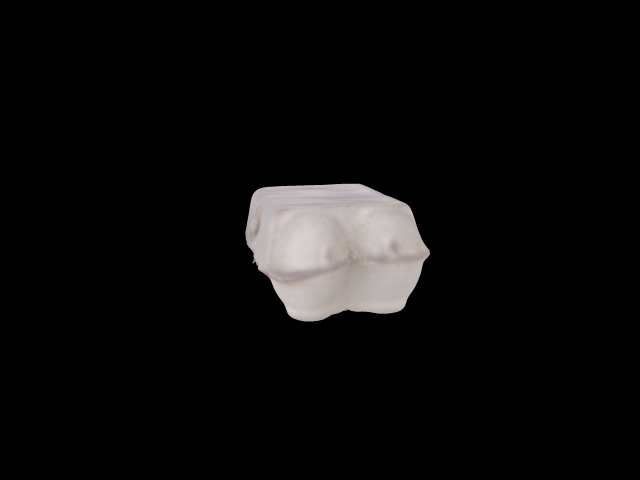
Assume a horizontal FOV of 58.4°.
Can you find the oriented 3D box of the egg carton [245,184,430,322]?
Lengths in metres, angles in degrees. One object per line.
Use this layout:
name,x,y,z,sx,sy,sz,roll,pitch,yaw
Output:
egg carton,0.004,0.001,0.400,0.107,0.069,0.150,-4,14,-15
